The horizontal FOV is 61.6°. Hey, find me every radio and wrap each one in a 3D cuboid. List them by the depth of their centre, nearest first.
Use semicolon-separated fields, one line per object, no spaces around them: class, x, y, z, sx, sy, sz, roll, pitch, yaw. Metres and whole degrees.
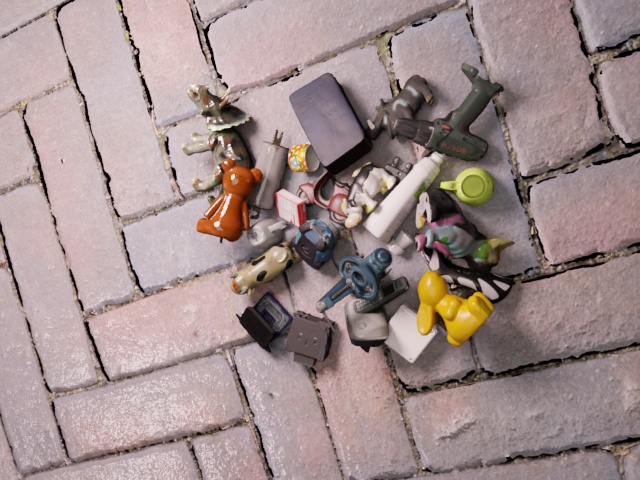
radio;0.027;-0.290;1.331;0.131;0.073;0.229;-31;70;14

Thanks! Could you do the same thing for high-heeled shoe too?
high-heeled shoe;0.348;0.057;1.301;0.145;0.086;0.248;-35;90;12

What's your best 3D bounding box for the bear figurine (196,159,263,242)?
bear figurine;-0.228;-0.098;1.362;0.120;0.132;0.195;14;85;-23

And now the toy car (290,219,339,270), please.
toy car;-0.003;-0.004;1.376;0.109;0.161;0.103;43;60;13

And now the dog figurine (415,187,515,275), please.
dog figurine;0.339;-0.020;1.262;0.219;0.108;0.191;8;75;-10

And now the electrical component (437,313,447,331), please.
electrical component;0.297;0.171;1.333;0.102;0.078;0.045;44;66;12

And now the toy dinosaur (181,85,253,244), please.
toy dinosaur;-0.247;-0.209;1.429;0.192;0.131;0.404;-17;97;17

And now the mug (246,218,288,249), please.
mug;-0.140;-0.017;1.415;0.110;0.107;0.080;-21;91;19

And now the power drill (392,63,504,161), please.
power drill;0.310;-0.295;1.239;0.232;0.086;0.207;25;101;-12

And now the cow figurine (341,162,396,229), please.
cow figurine;0.099;-0.110;1.304;0.098;0.068;0.167;41;76;1

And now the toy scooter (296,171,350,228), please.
toy scooter;0.035;-0.123;1.375;0.184;0.075;0.135;29;101;16

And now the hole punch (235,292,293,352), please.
hole punch;-0.149;0.218;1.459;0.142;0.092;0.115;44;140;6

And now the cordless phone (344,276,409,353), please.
cordless phone;0.154;0.179;1.330;0.184;0.147;0.088;-36;120;19

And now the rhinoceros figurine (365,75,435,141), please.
rhinoceros figurine;0.193;-0.315;1.312;0.112;0.073;0.190;45;104;6

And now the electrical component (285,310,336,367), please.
electrical component;-0.027;0.267;1.436;0.115;0.058;0.134;13;98;16

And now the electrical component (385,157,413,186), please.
electrical component;0.190;-0.159;1.353;0.063;0.021;0.094;29;102;11

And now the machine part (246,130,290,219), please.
machine part;-0.138;-0.169;1.417;0.079;0.079;0.243;19;100;13

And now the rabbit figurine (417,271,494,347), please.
rabbit figurine;0.295;0.152;1.250;0.173;0.122;0.162;45;117;10

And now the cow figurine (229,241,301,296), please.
cow figurine;-0.155;0.083;1.419;0.195;0.127;0.085;-34;83;14

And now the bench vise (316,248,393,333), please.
bench vise;0.070;0.107;1.296;0.129;0.240;0.223;56;148;-2
